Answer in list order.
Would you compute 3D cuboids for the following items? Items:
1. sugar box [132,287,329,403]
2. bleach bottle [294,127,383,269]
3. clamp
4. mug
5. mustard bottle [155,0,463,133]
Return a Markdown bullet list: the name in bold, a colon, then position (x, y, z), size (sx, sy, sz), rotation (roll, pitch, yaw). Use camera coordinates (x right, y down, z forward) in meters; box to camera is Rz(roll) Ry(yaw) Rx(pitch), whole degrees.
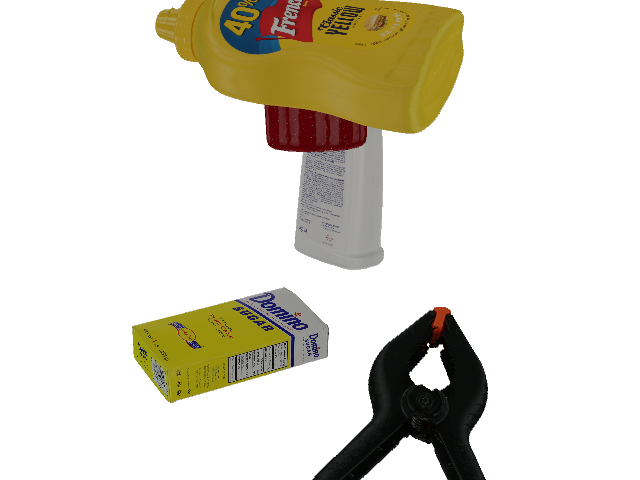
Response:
- **sugar box**: position (-0.089, 0.101, 1.070), size (0.176, 0.048, 0.093), rotation (-16, 33, -26)
- **bleach bottle**: position (0.029, -0.102, 1.148), size (0.103, 0.251, 0.067), rotation (19, 21, 38)
- **clamp**: position (0.056, 0.117, 0.693), size (0.120, 0.171, 0.039), rotation (9, -43, -4)
- **mug**: position (0.006, -0.117, 0.858), size (0.117, 0.081, 0.093), rotation (-10, 15, -33)
- **mustard bottle**: position (-0.015, -0.119, 0.656), size (0.192, 0.058, 0.096), rotation (13, 46, 20)
